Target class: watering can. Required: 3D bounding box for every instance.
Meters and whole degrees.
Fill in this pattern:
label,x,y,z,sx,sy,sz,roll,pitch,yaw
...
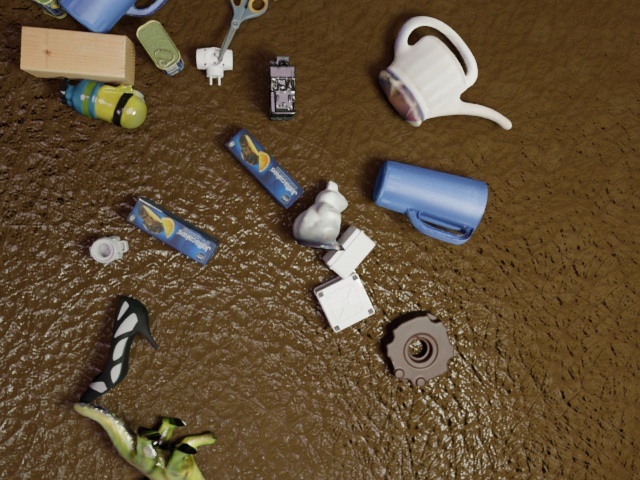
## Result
label,x,y,z,sx,sy,sz,roll,pitch,yaw
watering can,0.281,-0.347,1.198,0.225,0.346,0.104,-38,6,-2

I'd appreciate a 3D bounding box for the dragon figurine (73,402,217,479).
label,x,y,z,sx,sy,sz,roll,pitch,yaw
dragon figurine,-0.387,0.523,1.163,0.409,0.241,0.123,23,9,-7

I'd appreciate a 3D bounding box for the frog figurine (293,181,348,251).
label,x,y,z,sx,sy,sz,roll,pitch,yaw
frog figurine,0.004,-0.059,1.163,0.122,0.160,0.137,7,-6,-12
